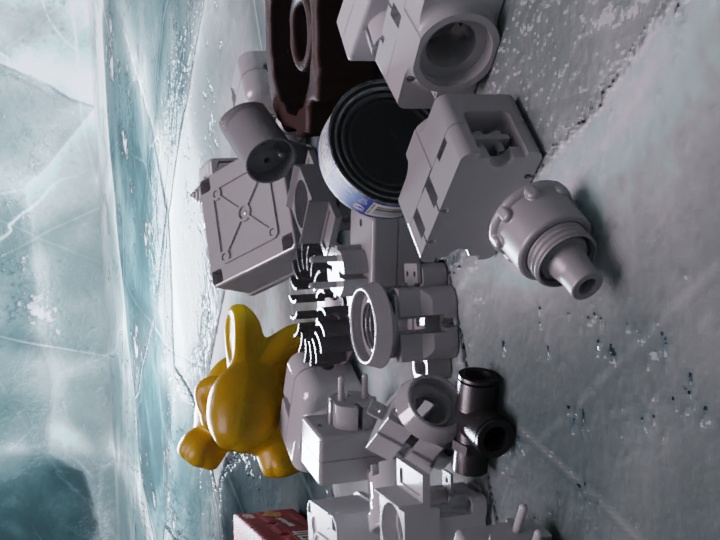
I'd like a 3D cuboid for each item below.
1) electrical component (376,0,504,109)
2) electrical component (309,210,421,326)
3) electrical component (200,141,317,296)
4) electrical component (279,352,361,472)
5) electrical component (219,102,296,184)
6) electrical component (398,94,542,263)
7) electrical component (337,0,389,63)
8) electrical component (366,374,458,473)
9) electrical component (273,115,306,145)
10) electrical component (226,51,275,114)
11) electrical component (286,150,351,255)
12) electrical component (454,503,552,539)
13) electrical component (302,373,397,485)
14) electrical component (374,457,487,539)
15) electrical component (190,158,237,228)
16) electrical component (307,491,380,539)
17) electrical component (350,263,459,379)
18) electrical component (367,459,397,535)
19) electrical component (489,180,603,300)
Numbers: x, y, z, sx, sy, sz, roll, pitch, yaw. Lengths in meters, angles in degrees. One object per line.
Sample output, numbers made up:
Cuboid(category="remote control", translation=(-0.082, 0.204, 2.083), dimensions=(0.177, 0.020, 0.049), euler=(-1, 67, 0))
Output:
Cuboid(category="electrical component", translation=(0.048, -0.144, 0.642), dimensions=(0.055, 0.050, 0.089), euler=(-112, 27, -42))
Cuboid(category="electrical component", translation=(0.000, 0.000, 0.762), dimensions=(0.047, 0.076, 0.083), euler=(-147, 57, -66))
Cuboid(category="electrical component", translation=(-0.083, -0.046, 0.952), dimensions=(0.109, 0.056, 0.108), euler=(-25, 66, 36))
Cuboid(category="electrical component", translation=(-0.032, 0.121, 0.904), dimensions=(0.059, 0.054, 0.095), euler=(-119, 32, -50))
Cuboid(category="electrical component", translation=(-0.089, -0.112, 0.901), dimensions=(0.081, 0.043, 0.043), euler=(56, 145, 44))
Cuboid(category="electrical component", translation=(0.060, -0.055, 0.623), dimensions=(0.089, 0.050, 0.055), euler=(110, 150, -47))
Cuboid(category="electrical component", translation=(0.022, -0.162, 0.719), dimensions=(0.065, 0.047, 0.076), euler=(115, 146, -52))
Cuboid(category="electrical component", translation=(0.039, 0.100, 0.703), dimensions=(0.055, 0.066, 0.048), euler=(-58, 4, 46))
Cuboid(category="electrical component", translation=(-0.070, -0.124, 0.988), dimensions=(0.062, 0.043, 0.043), euler=(107, 152, -42))
Cuboid(category="electrical component", translation=(-0.093, -0.155, 1.031), dimensions=(0.095, 0.054, 0.059), euler=(114, 147, -52))
Cuboid(category="electrical component", translation=(-0.019, -0.051, 0.825), dimensions=(0.081, 0.064, 0.042), euler=(-112, 28, -42))
Cuboid(category="electrical component", translation=(0.086, 0.163, 0.590), dimensions=(0.065, 0.047, 0.076), euler=(-119, 32, -51))
Cuboid(category="electrical component", translation=(-0.006, 0.115, 0.812), dimensions=(0.047, 0.066, 0.076), euler=(-147, 56, -66))
Cuboid(category="electrical component", translation=(0.046, 0.161, 0.677), dimensions=(0.042, 0.064, 0.081), euler=(-164, 72, -70))
Cuboid(category="electrical component", translation=(-0.116, -0.076, 1.046), dimensions=(0.061, 0.096, 0.061), euler=(162, 104, -69))
Cuboid(category="electrical component", translation=(0.000, 0.234, 0.829), dimensions=(0.078, 0.057, 0.113), euler=(180, 87, -71))
Cuboid(category="electrical component", translation=(0.028, 0.035, 0.717), dimensions=(0.058, 0.057, 0.078), euler=(-179, 86, -70))
Cuboid(category="electrical component", translation=(0.024, 0.164, 0.777), dimensions=(0.040, 0.040, 0.046), euler=(119, 149, -57))
Cuboid(category="electrical component", translation=(0.097, -0.011, 0.536), dimensions=(0.062, 0.048, 0.048), euler=(-122, 34, -42))
